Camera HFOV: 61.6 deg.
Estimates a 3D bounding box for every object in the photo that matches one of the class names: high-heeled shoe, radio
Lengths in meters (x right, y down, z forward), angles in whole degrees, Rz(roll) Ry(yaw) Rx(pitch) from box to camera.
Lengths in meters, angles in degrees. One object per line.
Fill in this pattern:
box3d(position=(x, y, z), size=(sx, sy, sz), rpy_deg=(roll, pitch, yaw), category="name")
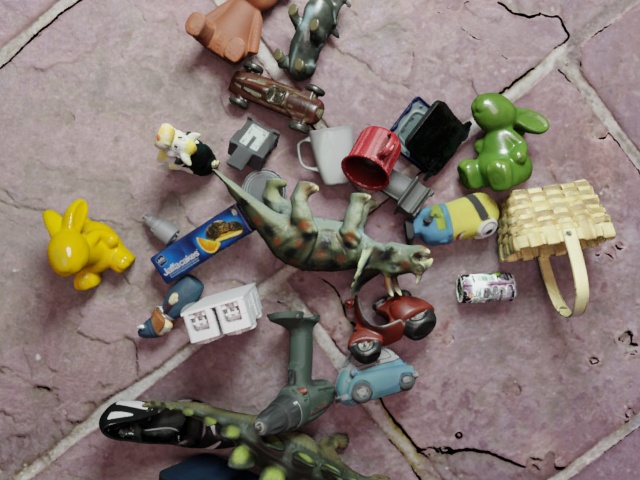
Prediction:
box3d(position=(-0.275, 0.352, 0.995), size=(0.249, 0.145, 0.086), rpy_deg=(17, 93, 1), category="high-heeled shoe")
box3d(position=(-0.178, 0.460, 0.955), size=(0.230, 0.131, 0.073), rpy_deg=(2, 91, 39), category="radio")

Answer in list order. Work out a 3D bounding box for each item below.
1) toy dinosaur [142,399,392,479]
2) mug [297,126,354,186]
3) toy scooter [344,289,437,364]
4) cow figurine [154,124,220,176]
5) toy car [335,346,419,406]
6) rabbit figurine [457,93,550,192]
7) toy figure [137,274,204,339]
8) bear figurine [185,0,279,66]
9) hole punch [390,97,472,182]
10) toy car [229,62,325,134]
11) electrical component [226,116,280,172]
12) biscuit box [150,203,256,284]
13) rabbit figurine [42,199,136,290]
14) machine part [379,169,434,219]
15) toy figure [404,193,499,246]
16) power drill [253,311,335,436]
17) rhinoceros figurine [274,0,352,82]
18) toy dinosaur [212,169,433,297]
box3d(position=(-0.084, 0.367, 0.971), size=(0.471, 0.198, 0.105), rpy_deg=(21, 89, -3), category="toy dinosaur")
box3d(position=(0.015, -0.156, 1.009), size=(0.110, 0.081, 0.107), rpy_deg=(-11, 101, -5), category="mug")
box3d(position=(0.119, 0.144, 1.017), size=(0.184, 0.075, 0.135), rpy_deg=(-23, 48, -15), category="toy scooter")
box3d(position=(-0.236, -0.155, 0.964), size=(0.098, 0.167, 0.068), rpy_deg=(20, 87, 0), category="cow figurine")
box3d(position=(0.098, 0.250, 1.017), size=(0.162, 0.109, 0.103), rpy_deg=(-15, 75, -8), category="toy car")
box3d(position=(0.337, -0.188, 0.980), size=(0.159, 0.121, 0.170), rpy_deg=(-19, 106, -15), category="rabbit figurine")
box3d(position=(-0.286, 0.134, 1.023), size=(0.154, 0.064, 0.058), rpy_deg=(-49, 50, 3), category="toy figure")
box3d(position=(-0.137, -0.420, 0.976), size=(0.120, 0.132, 0.196), rpy_deg=(35, 98, -3), category="bear figurine")
box3d(position=(0.199, -0.197, 1.014), size=(0.115, 0.092, 0.142), rpy_deg=(38, 88, -35), category="hole punch")
box3d(position=(-0.085, -0.267, 0.998), size=(0.202, 0.053, 0.089), rpy_deg=(26, 95, 16), category="toy car")
box3d(position=(-0.131, -0.166, 0.997), size=(0.075, 0.047, 0.119), rpy_deg=(26, 61, -1), category="electrical component")
box3d(position=(-0.216, 0.005, 1.007), size=(0.203, 0.059, 0.062), rpy_deg=(-31, 94, 12), category="biscuit box")
box3d(position=(-0.428, 0.010, 0.968), size=(0.122, 0.173, 0.162), rpy_deg=(-17, 97, 4), category="rabbit figurine")
box3d(position=(0.138, -0.100, 1.012), size=(0.139, 0.039, 0.084), rpy_deg=(35, 78, 15), category="machine part")
box3d(position=(0.248, -0.037, 1.015), size=(0.180, 0.082, 0.089), rpy_deg=(-8, 94, 2), category="toy figure")
box3d(position=(-0.047, 0.232, 0.967), size=(0.086, 0.232, 0.207), rpy_deg=(-17, 72, 26), category="power drill")
box3d(position=(-0.007, -0.383, 0.988), size=(0.073, 0.112, 0.190), rpy_deg=(34, 106, 26), category="rhinoceros figurine")
box3d(position=(-0.007, -0.004, 0.980), size=(0.405, 0.131, 0.192), rpy_deg=(10, 88, -5), category="toy dinosaur")
